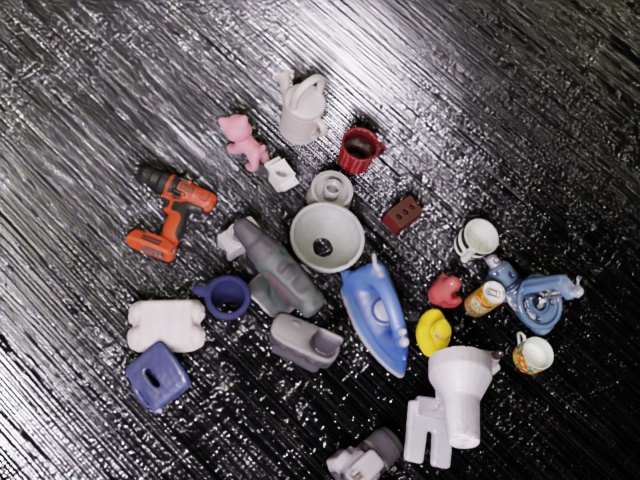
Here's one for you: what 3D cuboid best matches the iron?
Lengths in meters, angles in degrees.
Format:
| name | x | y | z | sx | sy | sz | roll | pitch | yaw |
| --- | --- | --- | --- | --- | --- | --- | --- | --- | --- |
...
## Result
| name | x | y | z | sx | sy | sz | roll | pitch | yaw |
| --- | --- | --- | --- | --- | --- | --- | --- | --- | --- |
| iron | 0.139 | 0.154 | 1.198 | 0.119 | 0.141 | 0.258 | -17 | 71 | -17 |

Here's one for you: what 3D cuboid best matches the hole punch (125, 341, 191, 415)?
| name | x | y | z | sx | sy | sz | roll | pitch | yaw |
| --- | --- | --- | --- | --- | --- | --- | --- | --- | --- |
| hole punch | -0.309 | 0.264 | 1.093 | 0.101 | 0.091 | 0.108 | -36 | 77 | -22 |

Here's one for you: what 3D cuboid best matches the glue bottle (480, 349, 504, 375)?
| name | x | y | z | sx | sy | sz | roll | pitch | yaw |
| --- | --- | --- | --- | --- | --- | --- | --- | --- | --- |
| glue bottle | 0.335 | 0.252 | 1.176 | 0.037 | 0.173 | 0.078 | -34 | 76 | -21 |

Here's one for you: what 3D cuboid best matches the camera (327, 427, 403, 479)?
| name | x | y | z | sx | sy | sz | roll | pitch | yaw |
| --- | --- | --- | --- | --- | --- | --- | --- | --- | --- |
| camera | 0.106 | 0.436 | 1.093 | 0.137 | 0.100 | 0.143 | -36 | 78 | -22 |

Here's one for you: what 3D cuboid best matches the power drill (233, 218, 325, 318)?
| name | x | y | z | sx | sy | sz | roll | pitch | yaw |
| --- | --- | --- | --- | --- | --- | --- | --- | --- | --- |
| power drill | -0.093 | 0.074 | 1.151 | 0.229 | 0.208 | 0.076 | 42 | 66 | 8 |

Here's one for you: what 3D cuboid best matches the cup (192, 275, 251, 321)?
| name | x | y | z | sx | sy | sz | roll | pitch | yaw |
| --- | --- | --- | --- | --- | --- | --- | --- | --- | --- |
| cup | -0.202 | 0.125 | 1.171 | 0.118 | 0.095 | 0.092 | 14 | 65 | -5 |

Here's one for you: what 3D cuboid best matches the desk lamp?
| name | x | y | z | sx | sy | sz | roll | pitch | yaw |
| --- | --- | --- | --- | --- | --- | --- | --- | --- | --- |
| desk lamp | 0.251 | 0.326 | 1.106 | 0.118 | 0.213 | 0.203 | 12 | 65 | -5 |

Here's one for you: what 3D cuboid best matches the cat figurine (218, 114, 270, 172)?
| name | x | y | z | sx | sy | sz | roll | pitch | yaw |
| --- | --- | --- | --- | --- | --- | --- | --- | --- | --- |
| cat figurine | -0.173 | -0.237 | 1.319 | 0.127 | 0.117 | 0.067 | 40 | 66 | 8 |

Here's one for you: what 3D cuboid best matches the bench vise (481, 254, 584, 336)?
| name | x | y | z | sx | sy | sz | roll | pitch | yaw |
| --- | --- | --- | --- | --- | --- | --- | --- | --- | --- |
| bench vise | 0.449 | 0.111 | 1.232 | 0.207 | 0.219 | 0.121 | 28 | 65 | 2 |

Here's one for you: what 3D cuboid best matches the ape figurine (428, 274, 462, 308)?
| name | x | y | z | sx | sy | sz | roll | pitch | yaw |
| --- | --- | --- | --- | --- | --- | --- | --- | --- | --- |
| ape figurine | 0.284 | 0.109 | 1.273 | 0.076 | 0.092 | 0.078 | -4 | 68 | -12 |

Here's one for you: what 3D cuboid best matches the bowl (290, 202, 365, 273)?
| name | x | y | z | sx | sy | sz | roll | pitch | yaw |
| --- | --- | --- | --- | --- | --- | --- | --- | --- | --- |
| bowl | 0.012 | 0.005 | 1.275 | 0.167 | 0.074 | 0.167 | 4 | 66 | -9 |

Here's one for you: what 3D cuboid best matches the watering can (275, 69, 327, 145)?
| name | x | y | z | sx | sy | sz | roll | pitch | yaw |
| --- | --- | --- | --- | --- | --- | --- | --- | --- | --- |
| watering can | -0.043 | -0.320 | 1.338 | 0.173 | 0.194 | 0.101 | 31 | 65 | 4 |

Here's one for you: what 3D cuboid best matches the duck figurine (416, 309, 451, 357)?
| name | x | y | z | sx | sy | sz | roll | pitch | yaw |
| --- | --- | --- | --- | --- | --- | --- | --- | --- | --- |
| duck figurine | 0.254 | 0.195 | 1.233 | 0.077 | 0.086 | 0.104 | 8 | 66 | -7 |

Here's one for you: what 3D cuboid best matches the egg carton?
| name | x | y | z | sx | sy | sz | roll | pitch | yaw |
| --- | --- | --- | --- | --- | --- | --- | --- | --- | --- |
| egg carton | -0.306 | 0.173 | 1.145 | 0.150 | 0.069 | 0.107 | -1 | 67 | -11 |

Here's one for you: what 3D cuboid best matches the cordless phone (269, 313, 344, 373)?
| name | x | y | z | sx | sy | sz | roll | pitch | yaw |
| --- | --- | --- | --- | --- | --- | --- | --- | --- | --- |
| cordless phone | -0.024 | 0.186 | 1.129 | 0.147 | 0.185 | 0.094 | 22 | 65 | -1 |
